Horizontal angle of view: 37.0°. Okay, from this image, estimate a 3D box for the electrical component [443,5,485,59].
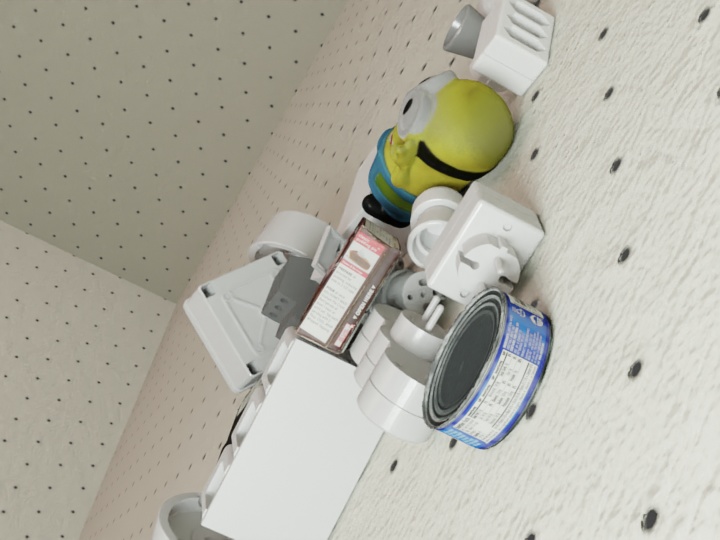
[{"bbox_3d":[0.107,-0.199,0.940,0.045,0.055,0.045,-59,12,21],"label":"electrical component"}]

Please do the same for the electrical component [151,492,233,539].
[{"bbox_3d":[-0.119,0.234,0.861,0.108,0.108,0.060,-101,32,-72],"label":"electrical component"}]

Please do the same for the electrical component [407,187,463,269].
[{"bbox_3d":[0.059,-0.031,0.803,0.045,0.045,0.055,-56,13,32],"label":"electrical component"}]

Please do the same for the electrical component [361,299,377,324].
[{"bbox_3d":[0.018,0.027,0.862,0.043,0.043,0.062,-64,13,-2],"label":"electrical component"}]

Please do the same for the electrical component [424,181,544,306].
[{"bbox_3d":[0.077,-0.006,0.659,0.065,0.047,0.076,-59,12,20],"label":"electrical component"}]

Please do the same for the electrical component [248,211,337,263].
[{"bbox_3d":[-0.059,-0.019,1.161,0.060,0.108,0.108,-62,10,-28],"label":"electrical component"}]

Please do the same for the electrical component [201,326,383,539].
[{"bbox_3d":[-0.045,0.129,0.794,0.150,0.089,0.062,-63,11,3],"label":"electrical component"}]

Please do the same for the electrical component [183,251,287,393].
[{"bbox_3d":[-0.104,0.052,1.089,0.109,0.108,0.056,-26,-11,-35],"label":"electrical component"}]

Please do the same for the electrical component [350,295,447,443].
[{"bbox_3d":[0.035,0.051,0.707,0.073,0.052,0.138,-60,11,13],"label":"electrical component"}]

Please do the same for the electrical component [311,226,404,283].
[{"bbox_3d":[0.000,0.000,0.930,0.064,0.081,0.042,-9,51,40],"label":"electrical component"}]

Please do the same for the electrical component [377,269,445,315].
[{"bbox_3d":[0.039,0.019,0.798,0.040,0.040,0.046,-66,17,-11],"label":"electrical component"}]

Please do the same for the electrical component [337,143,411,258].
[{"bbox_3d":[0.026,-0.065,0.996,0.078,0.057,0.113,-49,18,50],"label":"electrical component"}]

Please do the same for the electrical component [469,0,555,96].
[{"bbox_3d":[0.113,-0.169,0.862,0.076,0.047,0.065,-51,16,46],"label":"electrical component"}]

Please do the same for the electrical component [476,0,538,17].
[{"bbox_3d":[0.133,-0.237,0.956,0.046,0.040,0.040,-42,23,46],"label":"electrical component"}]
